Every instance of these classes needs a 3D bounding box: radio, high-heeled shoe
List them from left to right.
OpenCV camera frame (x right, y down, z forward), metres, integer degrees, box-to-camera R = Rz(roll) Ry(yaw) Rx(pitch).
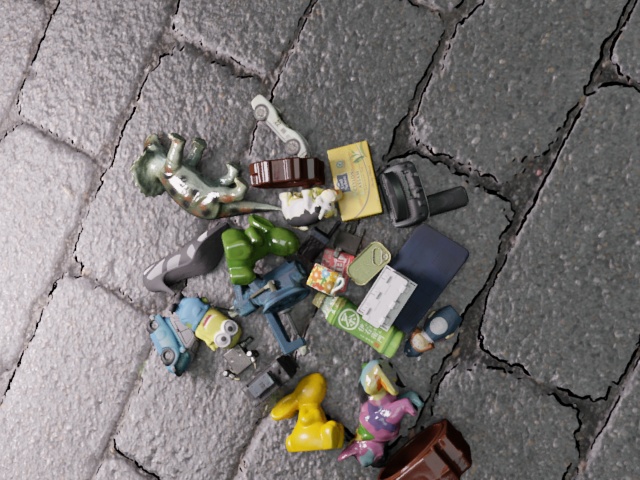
[{"bbox_3d":[-0.336,0.037,1.341,0.145,0.086,0.249,30,75,41],"label":"high-heeled shoe"},{"bbox_3d":[0.217,0.083,1.208,0.131,0.073,0.229,37,95,11],"label":"radio"}]

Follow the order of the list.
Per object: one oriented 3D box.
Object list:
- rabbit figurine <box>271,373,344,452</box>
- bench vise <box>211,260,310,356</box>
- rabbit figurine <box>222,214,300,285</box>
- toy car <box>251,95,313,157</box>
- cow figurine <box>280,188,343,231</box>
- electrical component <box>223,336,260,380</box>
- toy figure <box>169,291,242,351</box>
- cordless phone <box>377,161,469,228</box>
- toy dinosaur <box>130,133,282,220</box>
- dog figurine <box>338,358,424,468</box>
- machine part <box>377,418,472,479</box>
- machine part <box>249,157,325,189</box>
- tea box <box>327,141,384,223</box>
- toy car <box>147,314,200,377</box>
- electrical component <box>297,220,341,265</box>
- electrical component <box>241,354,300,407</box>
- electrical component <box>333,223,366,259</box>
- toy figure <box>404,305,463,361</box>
[{"bbox_3d":[-0.023,0.397,1.243,0.162,0.121,0.173,-8,73,21],"label":"rabbit figurine"},{"bbox_3d":[-0.105,0.167,1.246,0.224,0.128,0.240,-30,74,5],"label":"bench vise"},{"bbox_3d":[-0.135,0.016,1.241,0.170,0.159,0.121,-10,120,-11],"label":"rabbit figurine"},{"bbox_3d":[-0.088,-0.262,1.279,0.056,0.073,0.202,-44,81,8],"label":"toy car"},{"bbox_3d":[-0.017,-0.071,1.232,0.167,0.068,0.098,-2,94,45],"label":"cow figurine"},{"bbox_3d":[-0.192,0.291,1.299,0.102,0.045,0.078,-33,83,9],"label":"electrical component"},{"bbox_3d":[-0.270,0.191,1.287,0.180,0.089,0.082,31,100,3],"label":"toy figure"},{"bbox_3d":[0.236,-0.115,1.216,0.184,0.088,0.146,-16,85,0],"label":"cordless phone"},{"bbox_3d":[-0.295,-0.126,1.304,0.405,0.131,0.192,38,113,3],"label":"toy dinosaur"},{"bbox_3d":[0.113,0.397,1.204,0.219,0.108,0.191,-44,79,11],"label":"dog figurine"},{"bbox_3d":[0.215,0.476,1.129,0.201,0.201,0.087,-41,79,8],"label":"machine part"},{"bbox_3d":[-0.074,-0.150,1.227,0.179,0.179,0.056,-4,90,12],"label":"machine part"},{"bbox_3d":[0.084,-0.133,1.243,0.098,0.068,0.169,-14,86,11],"label":"tea box"},{"bbox_3d":[-0.350,0.246,1.314,0.103,0.109,0.162,-26,71,-15],"label":"toy car"},{"bbox_3d":[-0.003,-0.004,1.250,0.048,0.075,0.119,34,100,-4],"label":"electrical component"},{"bbox_3d":[-0.114,0.321,1.238,0.115,0.134,0.058,-42,81,6],"label":"electrical component"},{"bbox_3d":[0.067,0.007,1.249,0.063,0.021,0.094,20,65,13],"label":"electrical component"},{"bbox_3d":[0.247,0.209,1.207,0.154,0.057,0.064,-42,43,9],"label":"toy figure"}]
